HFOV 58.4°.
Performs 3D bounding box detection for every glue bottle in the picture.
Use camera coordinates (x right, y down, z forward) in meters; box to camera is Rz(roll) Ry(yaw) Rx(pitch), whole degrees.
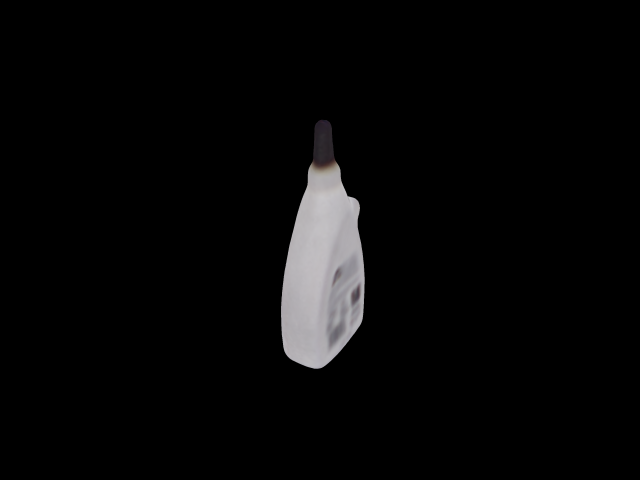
[{"bbox_3d":[0.004,0.001,0.400,0.037,0.173,0.078,16,32,27],"label":"glue bottle"}]
